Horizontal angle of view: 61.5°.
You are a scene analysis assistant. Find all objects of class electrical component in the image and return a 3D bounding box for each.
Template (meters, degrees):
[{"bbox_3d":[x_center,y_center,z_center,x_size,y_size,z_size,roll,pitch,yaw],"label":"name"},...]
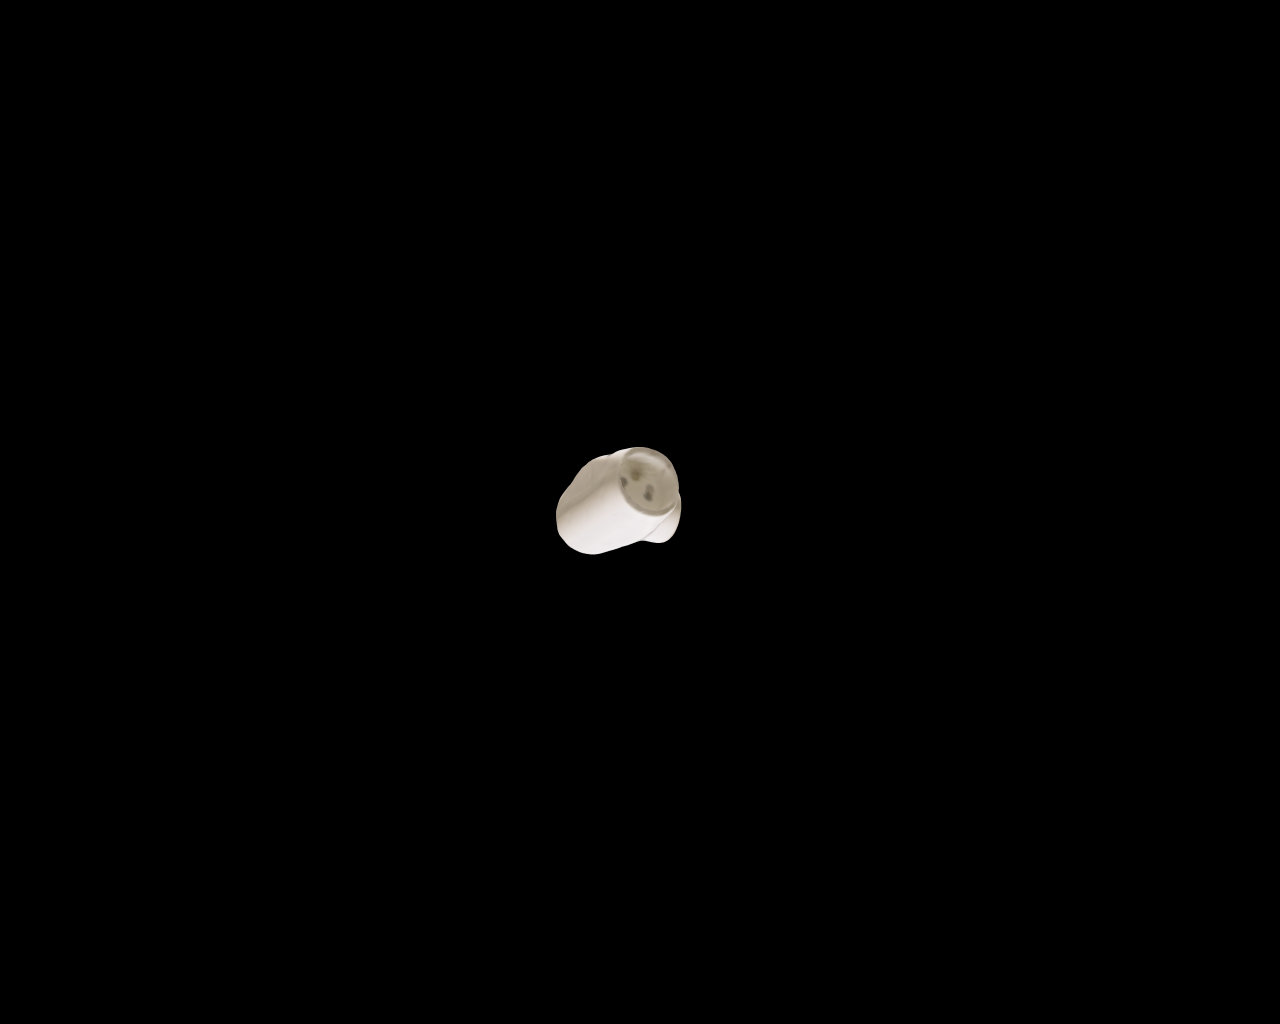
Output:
[{"bbox_3d":[0.001,-0.003,0.650,0.079,0.044,0.077,13,-26,-29],"label":"electrical component"}]
